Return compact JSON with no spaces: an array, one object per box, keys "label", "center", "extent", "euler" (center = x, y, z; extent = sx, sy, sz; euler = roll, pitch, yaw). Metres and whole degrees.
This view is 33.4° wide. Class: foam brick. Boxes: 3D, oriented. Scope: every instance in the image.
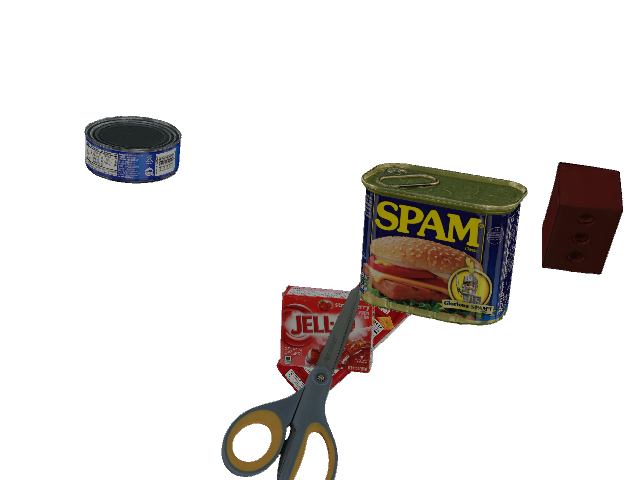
[{"label":"foam brick","center":[0.219,-0.018,0.900],"extent":[0.053,0.078,0.051],"euler":[7,46,5]}]

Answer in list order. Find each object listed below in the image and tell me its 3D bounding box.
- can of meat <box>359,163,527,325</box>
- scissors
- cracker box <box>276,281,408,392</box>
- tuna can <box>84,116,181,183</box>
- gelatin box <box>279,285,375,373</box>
[{"label":"can of meat","center":[0.076,0.002,0.687],"extent":[0.102,0.084,0.057],"euler":[11,23,21]},{"label":"scissors","center":[-0.021,0.112,0.828],"extent":[0.096,0.201,0.016],"euler":[11,-36,-6]},{"label":"cracker box","center":[0.062,0.081,1.261],"extent":[0.214,0.072,0.164],"euler":[-47,-7,30]},{"label":"tuna can","center":[-0.169,-0.082,0.963],"extent":[0.086,0.034,0.086],"euler":[5,25,-3]},{"label":"gelatin box","center":[0.007,0.085,1.022],"extent":[0.089,0.073,0.030],"euler":[5,15,9]}]
